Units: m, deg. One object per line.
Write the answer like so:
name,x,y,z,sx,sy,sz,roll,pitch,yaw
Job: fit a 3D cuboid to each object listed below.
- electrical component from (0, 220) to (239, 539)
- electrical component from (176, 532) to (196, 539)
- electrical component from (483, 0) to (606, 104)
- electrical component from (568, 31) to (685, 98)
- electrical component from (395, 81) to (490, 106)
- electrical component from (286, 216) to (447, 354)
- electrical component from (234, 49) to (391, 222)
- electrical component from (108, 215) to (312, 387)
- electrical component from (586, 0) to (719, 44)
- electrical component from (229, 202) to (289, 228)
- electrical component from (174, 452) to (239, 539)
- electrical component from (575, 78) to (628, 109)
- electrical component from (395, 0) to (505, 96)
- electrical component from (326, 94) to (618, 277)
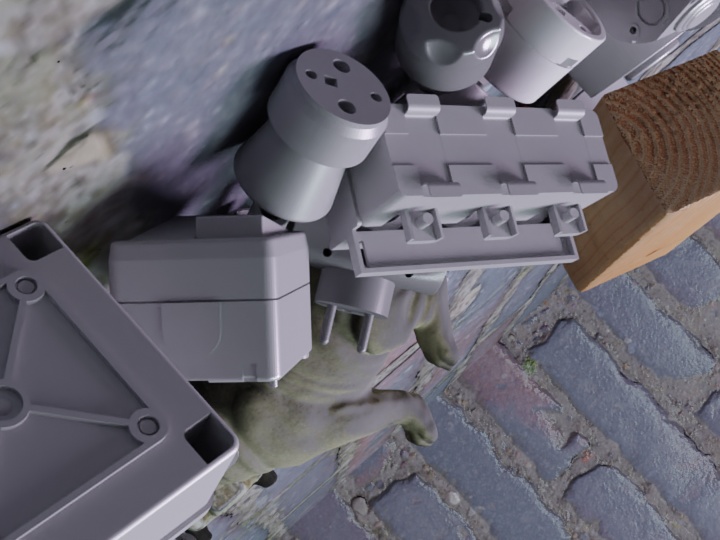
electrical component,-0.114,0.055,0.334,0.109,0.108,0.056,-33,163,-40
electrical component,-0.158,0.174,0.525,0.186,0.060,0.105,-5,-175,23
electrical component,0.082,-0.114,0.520,0.047,0.055,0.055,-45,169,32
electrical component,0.171,-0.159,0.693,0.099,0.064,0.099,-37,-178,2
electrical component,0.032,-0.074,0.531,0.065,0.044,0.044,-49,168,11
electrical component,0.000,0.000,0.524,0.043,0.077,0.079,153,-50,-78
electrical component,-0.019,-0.053,0.422,0.045,0.045,0.055,-30,163,-48
electrical component,-0.055,0.009,0.425,0.062,0.061,0.096,-1,-176,6
electrical component,0.148,-0.154,0.531,0.051,0.080,0.080,-28,162,-35
electrical component,-0.050,-0.008,0.488,0.043,0.043,0.062,-33,164,-41
electrical component,-0.114,0.080,0.460,0.100,0.099,0.048,-42,-178,-3
electrical component,0.203,-0.112,0.929,0.108,0.060,0.108,-40,169,-10
electrical component,0.036,-0.095,0.456,0.043,0.043,0.062,-40,170,-14
electrical component,0.049,-0.042,0.479,0.121,0.078,0.063,-4,163,-32
